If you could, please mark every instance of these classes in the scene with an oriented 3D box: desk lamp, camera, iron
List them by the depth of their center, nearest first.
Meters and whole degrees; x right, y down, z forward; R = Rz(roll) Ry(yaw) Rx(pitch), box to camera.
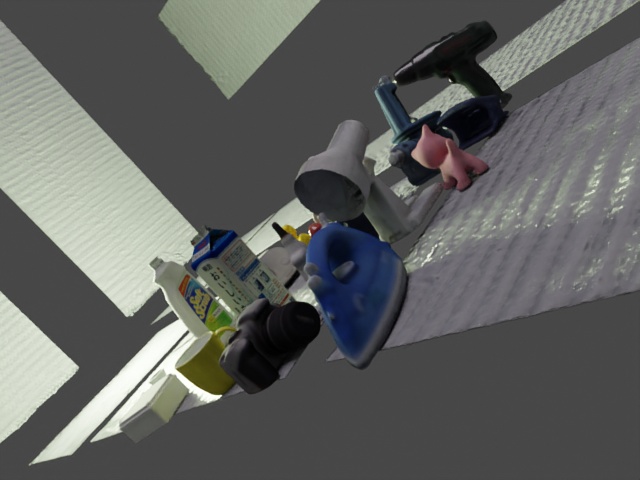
[{"bbox_3d":[0.029,0.052,0.765,0.118,0.141,0.258,-38,11,20],"label":"iron"},{"bbox_3d":[-0.075,0.144,0.879,0.136,0.101,0.143,-31,15,46],"label":"camera"},{"bbox_3d":[0.079,-0.092,0.980,0.117,0.213,0.203,-30,15,47],"label":"desk lamp"}]

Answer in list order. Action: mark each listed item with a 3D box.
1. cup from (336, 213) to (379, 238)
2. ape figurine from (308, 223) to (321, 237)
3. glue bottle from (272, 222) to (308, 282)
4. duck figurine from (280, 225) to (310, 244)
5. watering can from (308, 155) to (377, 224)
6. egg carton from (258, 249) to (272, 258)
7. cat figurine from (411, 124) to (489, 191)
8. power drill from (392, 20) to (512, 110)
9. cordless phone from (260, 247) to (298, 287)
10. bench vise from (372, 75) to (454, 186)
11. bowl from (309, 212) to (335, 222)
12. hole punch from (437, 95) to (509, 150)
[{"bbox_3d":[0.083,-0.031,1.050,0.091,0.095,0.118,-31,15,47],"label":"cup"},{"bbox_3d":[0.011,0.004,1.181,0.078,0.092,0.076,-46,11,-24],"label":"ape figurine"},{"bbox_3d":[-0.018,0.038,0.908,0.037,0.173,0.078,-39,10,12],"label":"glue bottle"},{"bbox_3d":[-0.071,-0.005,1.552,0.078,0.086,0.104,-47,12,-30],"label":"duck figurine"},{"bbox_3d":[0.050,-0.108,1.217,0.173,0.194,0.100,-45,11,-20],"label":"watering can"},{"bbox_3d":[-0.158,0.090,1.524,0.150,0.069,0.107,-39,10,13],"label":"egg carton"},{"bbox_3d":[0.212,-0.148,0.990,0.067,0.118,0.127,-43,10,-6],"label":"cat figurine"},{"bbox_3d":[0.303,-0.349,1.244,0.229,0.208,0.075,-38,11,19],"label":"power drill"},{"bbox_3d":[-0.141,0.040,1.336,0.094,0.185,0.148,-31,14,44],"label":"cordless phone"},{"bbox_3d":[0.184,-0.237,1.182,0.121,0.220,0.207,-36,11,27],"label":"bench vise"},{"bbox_3d":[0.053,-0.100,1.519,0.167,0.075,0.167,-40,10,9],"label":"bowl"},{"bbox_3d":[0.303,-0.246,1.146,0.108,0.091,0.101,-29,16,51],"label":"hole punch"}]
